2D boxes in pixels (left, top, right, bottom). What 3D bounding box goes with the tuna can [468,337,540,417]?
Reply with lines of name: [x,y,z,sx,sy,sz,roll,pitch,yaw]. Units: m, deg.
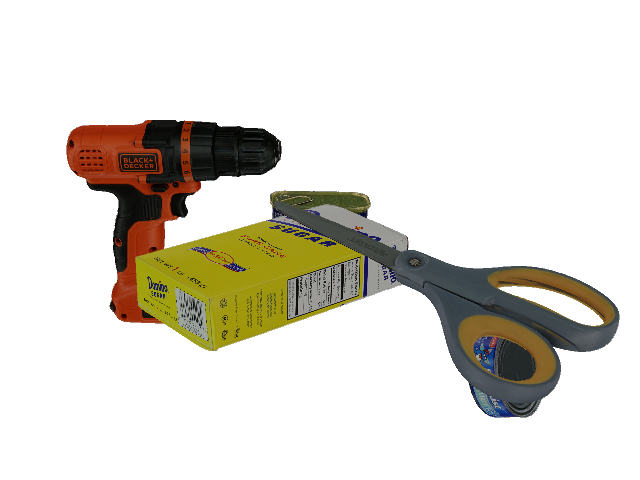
tuna can: [0.171,0.120,0.982,0.034,0.086,0.085,-9,-6,40]

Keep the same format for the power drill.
power drill: [-0.124,-0.018,0.948,0.184,0.188,0.057,1,26,5]

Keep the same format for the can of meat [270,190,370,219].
can of meat: [-0.002,-0.003,1.095,0.102,0.084,0.057,1,19,-4]

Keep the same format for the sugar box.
sugar box: [-0.032,0.021,0.757,0.175,0.048,0.093,-20,30,-36]

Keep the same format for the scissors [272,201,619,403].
scissors: [0.049,0.029,0.551,0.202,0.016,0.096,14,43,18]
